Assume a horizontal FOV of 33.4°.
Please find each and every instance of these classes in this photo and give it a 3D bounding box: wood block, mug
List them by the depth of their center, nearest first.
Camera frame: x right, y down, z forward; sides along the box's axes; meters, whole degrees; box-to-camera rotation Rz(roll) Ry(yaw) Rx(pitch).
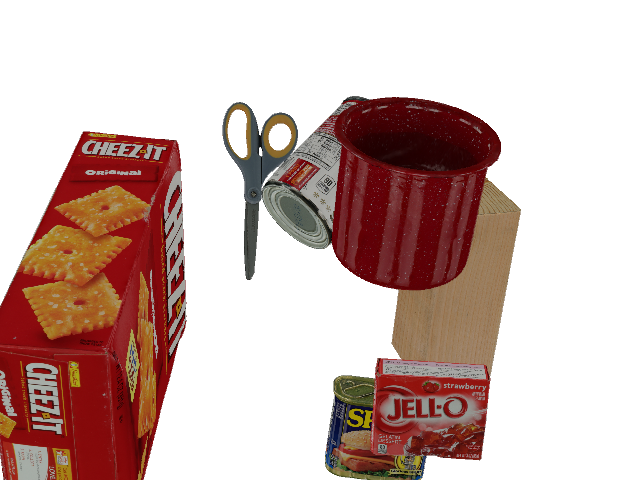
[{"bbox_3d":[0.057,-0.030,0.619,0.093,0.081,0.117,24,36,25],"label":"mug"},{"bbox_3d":[0.144,0.044,1.165,0.090,0.206,0.090,-5,29,-18],"label":"wood block"}]

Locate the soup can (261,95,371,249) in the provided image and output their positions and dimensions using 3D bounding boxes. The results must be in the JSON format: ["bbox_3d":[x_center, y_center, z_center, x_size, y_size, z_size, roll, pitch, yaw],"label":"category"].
[{"bbox_3d":[0.012,-0.052,0.808,0.102,0.068,0.069,-48,23,-23],"label":"soup can"}]

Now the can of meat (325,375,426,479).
[{"bbox_3d":[0.057,0.184,1.035,0.102,0.084,0.057,8,16,-2],"label":"can of meat"}]

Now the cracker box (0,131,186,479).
[{"bbox_3d":[-0.129,0.058,0.639,0.072,0.164,0.213,5,35,1],"label":"cracker box"}]

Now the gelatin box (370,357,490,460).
[{"bbox_3d":[0.085,0.133,0.840,0.089,0.073,0.030,3,22,2],"label":"gelatin box"}]

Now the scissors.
[{"bbox_3d":[-0.060,-0.062,1.214,0.096,0.202,0.016,-11,-6,-14],"label":"scissors"}]
